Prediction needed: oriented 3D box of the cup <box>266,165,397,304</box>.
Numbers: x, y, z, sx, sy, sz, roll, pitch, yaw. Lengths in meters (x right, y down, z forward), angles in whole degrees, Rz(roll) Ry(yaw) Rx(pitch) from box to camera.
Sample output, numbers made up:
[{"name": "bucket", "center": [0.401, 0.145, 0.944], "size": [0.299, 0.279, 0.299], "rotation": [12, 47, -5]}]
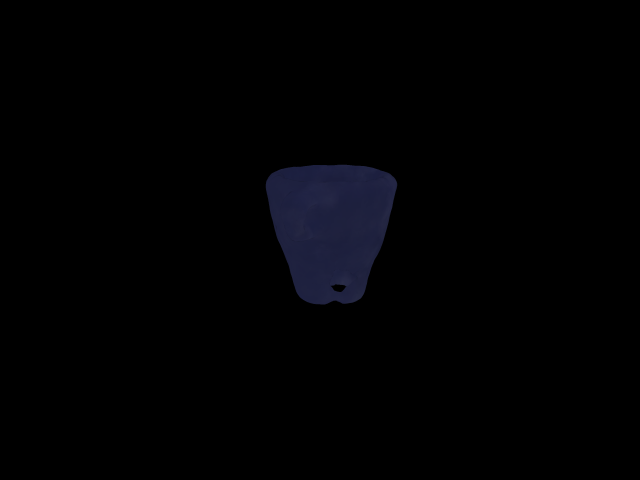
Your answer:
[{"name": "cup", "center": [0.004, 0.001, 0.400], "size": [0.091, 0.095, 0.118], "rotation": [6, 17, 19]}]
